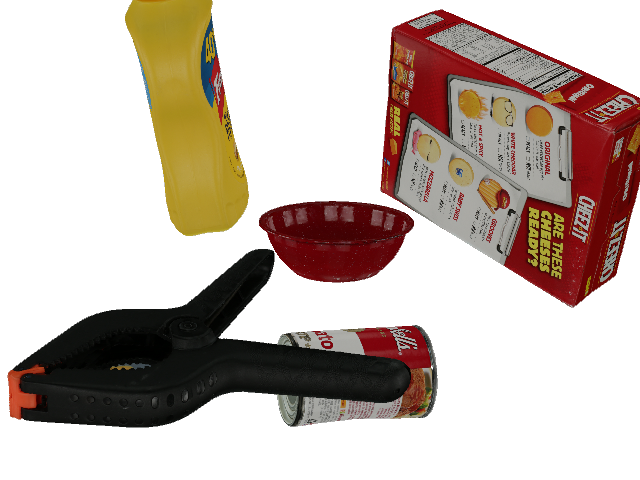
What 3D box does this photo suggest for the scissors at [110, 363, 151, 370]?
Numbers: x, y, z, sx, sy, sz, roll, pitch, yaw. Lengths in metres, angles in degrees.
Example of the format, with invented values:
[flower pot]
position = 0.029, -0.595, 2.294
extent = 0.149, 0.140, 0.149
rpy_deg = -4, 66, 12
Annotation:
[scissors]
position = -0.139, 0.105, 0.961
extent = 0.201, 0.016, 0.096
rpy_deg = -8, 32, -18

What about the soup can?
[soup can]
position = 0.024, 0.097, 0.768
extent = 0.102, 0.068, 0.069
rpy_deg = -2, 0, -17

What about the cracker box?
[cracker box]
position = 0.150, -0.072, 0.861
extent = 0.072, 0.164, 0.214
rpy_deg = -30, 48, -34

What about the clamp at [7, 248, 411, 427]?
[clamp]
position = -0.076, 0.058, 0.611
extent = 0.209, 0.036, 0.165
rpy_deg = -8, 28, -25

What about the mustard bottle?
[mustard bottle]
position = -0.092, -0.106, 0.718
extent = 0.058, 0.191, 0.096
rpy_deg = -7, 28, 4

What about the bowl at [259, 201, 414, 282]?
[bowl]
position = 0.017, 0.004, 1.110
extent = 0.162, 0.055, 0.162
rpy_deg = 0, 16, 0
